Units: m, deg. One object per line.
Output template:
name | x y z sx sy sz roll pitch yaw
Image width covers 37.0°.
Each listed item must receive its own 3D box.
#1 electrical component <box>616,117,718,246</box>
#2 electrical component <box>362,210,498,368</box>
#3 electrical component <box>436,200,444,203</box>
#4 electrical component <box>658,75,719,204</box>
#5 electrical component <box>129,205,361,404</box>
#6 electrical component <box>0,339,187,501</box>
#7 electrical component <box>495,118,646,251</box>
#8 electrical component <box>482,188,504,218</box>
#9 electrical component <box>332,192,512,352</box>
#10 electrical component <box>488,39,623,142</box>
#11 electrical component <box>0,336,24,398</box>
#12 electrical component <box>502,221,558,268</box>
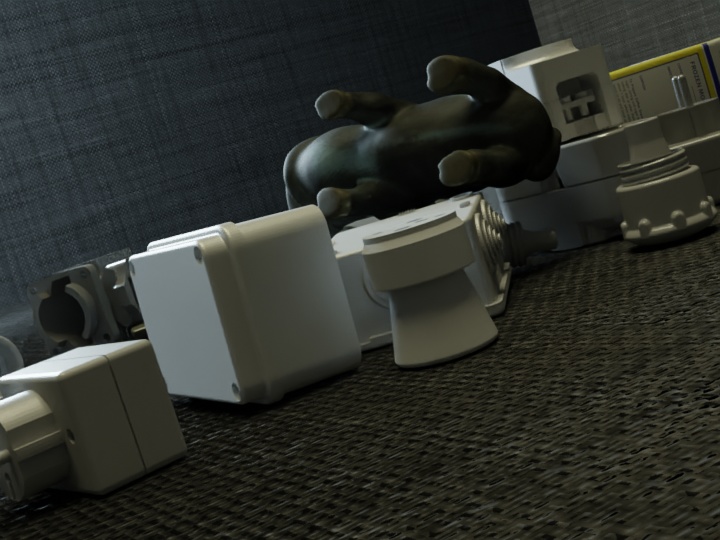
electrical component | 0.151 -0.046 0.546 0.048 0.062 0.048 -17 6 2
electrical component | 0.028 0.007 0.444 0.045 0.055 0.045 -17 6 2
electrical component | 0.089 -0.057 0.860 0.078 0.057 0.058 -13 7 35
electrical component | 0.201 -0.079 0.643 0.047 0.076 0.065 -17 6 8
electrical component | -0.057 0.017 0.495 0.057 0.078 0.113 -17 5 -28
electrical component | -0.118 0.062 0.405 0.077 0.047 0.066 -22 7 -37
electrical component | 0.131 -0.048 0.639 0.095 0.059 0.054 -12 8 46
electrical component | 0.103 -0.048 0.739 0.058 0.057 0.078 -18 6 -8
electrical component | 0.025 -0.001 0.536 0.100 0.048 0.099 -16 9 14
electrical component | 0.110 -0.105 0.656 0.050 0.055 0.089 -19 6 -18
electrical component | -0.267 0.070 0.751 0.055 0.055 0.047 -22 11 -38
electrical component | 0.078 -0.013 0.597 0.061 0.035 0.035 -8 6 1
